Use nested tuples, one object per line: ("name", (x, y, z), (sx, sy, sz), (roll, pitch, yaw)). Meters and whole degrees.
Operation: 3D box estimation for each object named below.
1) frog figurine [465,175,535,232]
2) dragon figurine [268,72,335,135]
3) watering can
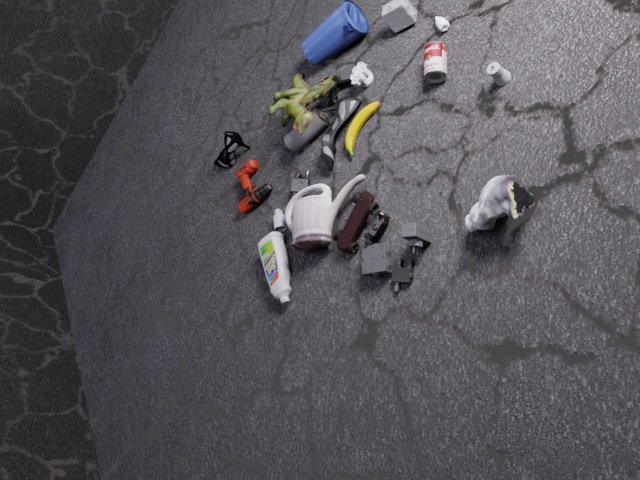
("frog figurine", (0.420, -0.089, 1.265), (0.158, 0.121, 0.140), (-17, 31, 49))
("dragon figurine", (-0.044, -0.521, 1.851), (0.241, 0.120, 0.420), (-10, 47, 32))
("watering can", (0.005, -0.084, 1.666), (0.345, 0.103, 0.228), (-15, 66, 41))
